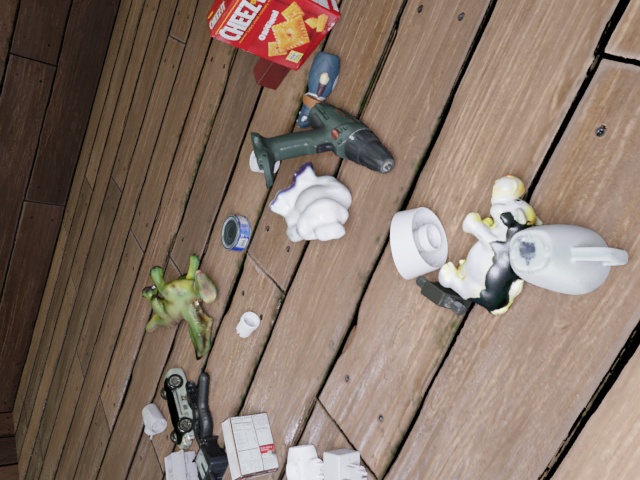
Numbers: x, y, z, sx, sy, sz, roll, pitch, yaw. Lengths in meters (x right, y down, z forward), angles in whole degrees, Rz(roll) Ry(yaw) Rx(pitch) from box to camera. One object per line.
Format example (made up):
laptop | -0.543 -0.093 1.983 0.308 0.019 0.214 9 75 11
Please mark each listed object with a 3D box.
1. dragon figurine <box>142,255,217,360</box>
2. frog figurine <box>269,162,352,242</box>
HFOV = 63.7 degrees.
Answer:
dragon figurine | -0.354 0.198 1.317 0.247 0.122 0.401 56 134 31
frog figurine | 0.003 -0.046 0.904 0.162 0.139 0.120 40 156 39
